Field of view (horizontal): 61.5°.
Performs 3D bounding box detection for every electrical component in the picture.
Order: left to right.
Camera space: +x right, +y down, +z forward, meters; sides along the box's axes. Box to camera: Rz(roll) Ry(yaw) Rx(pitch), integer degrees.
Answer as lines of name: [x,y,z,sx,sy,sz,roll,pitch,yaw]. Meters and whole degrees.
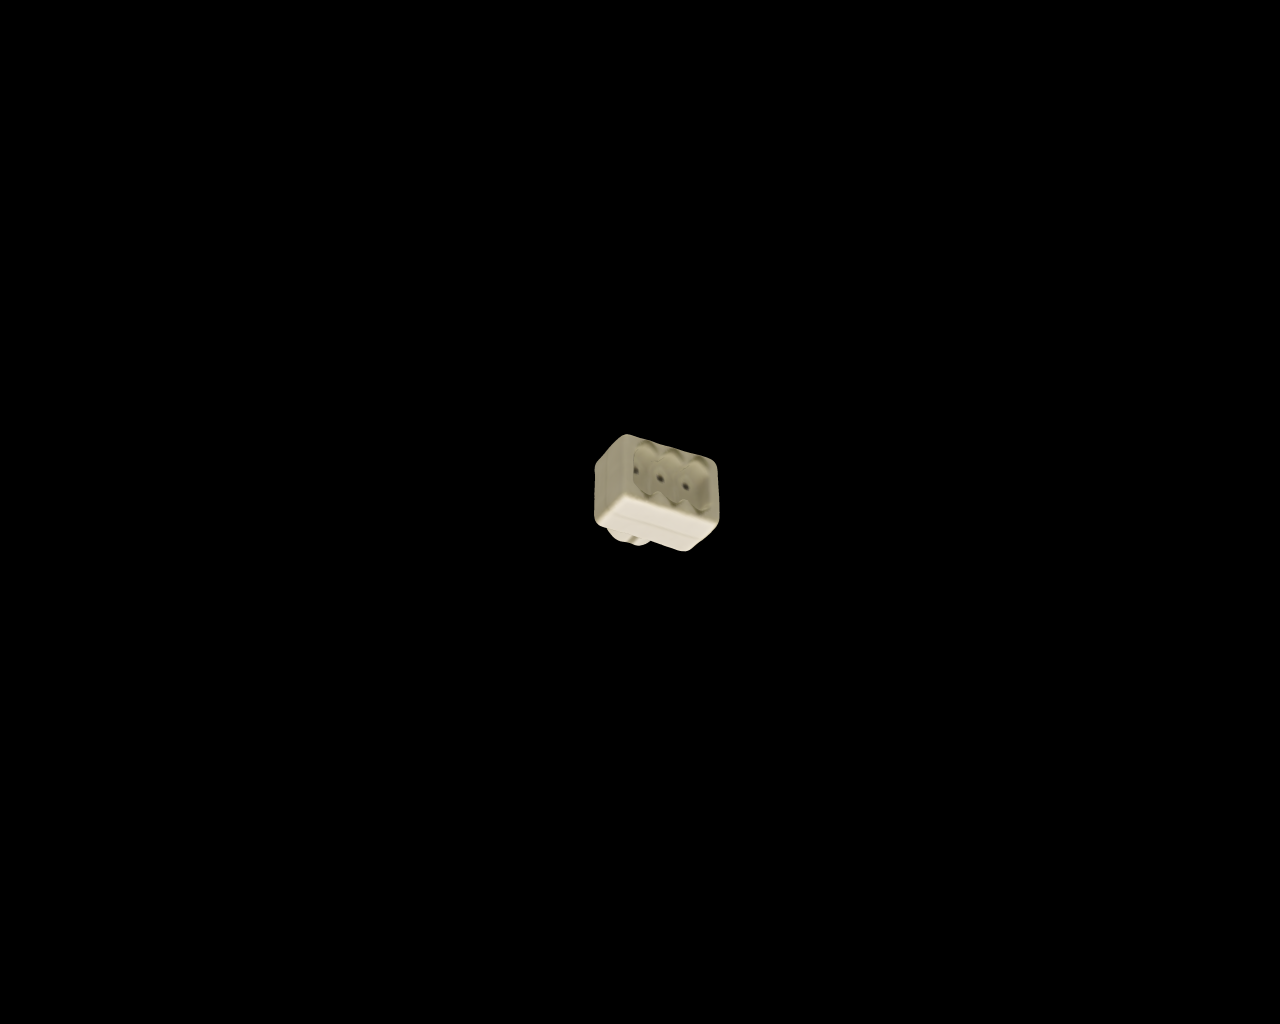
electrical component: [0.001,-0.003,0.650,0.066,0.047,0.076,17,-36,-24]
